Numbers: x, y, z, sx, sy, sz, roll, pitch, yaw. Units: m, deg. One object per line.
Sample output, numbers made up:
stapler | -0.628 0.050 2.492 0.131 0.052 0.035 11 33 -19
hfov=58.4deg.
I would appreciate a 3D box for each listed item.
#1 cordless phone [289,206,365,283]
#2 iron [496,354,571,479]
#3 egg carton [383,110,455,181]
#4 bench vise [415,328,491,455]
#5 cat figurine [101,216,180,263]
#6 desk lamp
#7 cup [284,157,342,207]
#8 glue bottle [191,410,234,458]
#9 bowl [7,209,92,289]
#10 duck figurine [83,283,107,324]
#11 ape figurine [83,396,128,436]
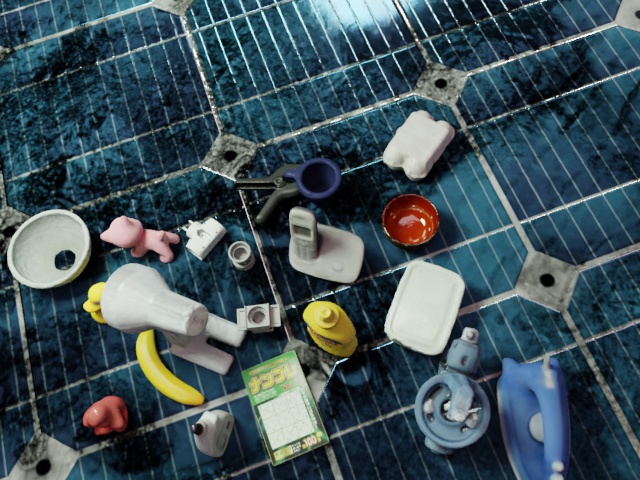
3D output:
cordless phone | 0.010 0.004 1.067 0.147 0.185 0.094 12 69 9
iron | 0.368 0.314 0.935 0.118 0.141 0.258 -2 68 4
egg carton | 0.205 -0.199 1.197 0.107 0.069 0.150 31 73 16
bench vise | 0.216 0.238 0.936 0.121 0.220 0.207 -1 68 5
cat figurine | -0.359 -0.009 1.138 0.127 0.118 0.067 6 68 7
desk lamp | -0.255 0.139 1.017 0.203 0.214 0.118 19 71 12
cup | -0.012 -0.109 1.163 0.117 0.095 0.092 10 69 9
glue bottle | -0.186 0.320 0.959 0.037 0.173 0.078 15 70 11
bowl | -0.533 0.027 1.160 0.167 0.075 0.167 -2 68 4
duck figurine | -0.411 0.108 1.111 0.077 0.086 0.105 41 76 18
ape figurine | -0.385 0.315 1.021 0.077 0.092 0.076 24 72 14
